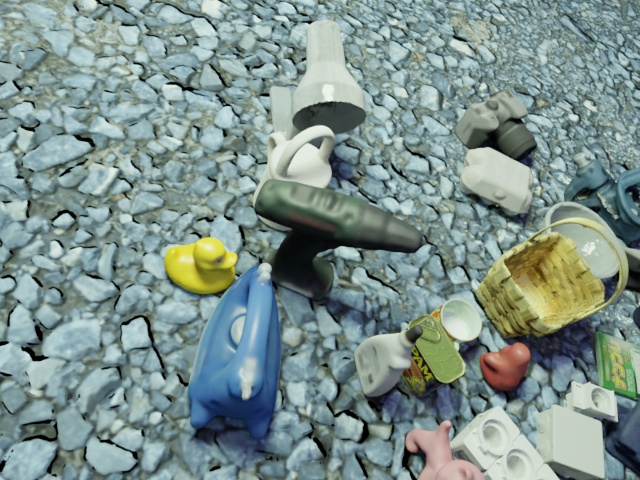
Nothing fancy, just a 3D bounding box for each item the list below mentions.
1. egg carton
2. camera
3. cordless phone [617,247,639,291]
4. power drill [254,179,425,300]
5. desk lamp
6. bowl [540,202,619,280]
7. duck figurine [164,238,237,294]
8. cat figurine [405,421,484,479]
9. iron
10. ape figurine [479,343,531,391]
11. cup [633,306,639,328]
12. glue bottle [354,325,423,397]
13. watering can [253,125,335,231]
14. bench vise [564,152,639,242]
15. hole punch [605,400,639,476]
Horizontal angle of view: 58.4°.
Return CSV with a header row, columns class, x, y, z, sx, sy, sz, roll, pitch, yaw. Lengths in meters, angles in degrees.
class,x,y,z,sx,sy,sz,roll,pitch,yaw
egg carton,0.346,-0.114,1.120,0.150,0.069,0.107,25,54,-6
camera,0.380,-0.231,1.187,0.143,0.100,0.136,-23,71,-32
cordless phone,0.672,0.024,1.096,0.148,0.185,0.094,11,57,-15
power drill,0.008,0.003,0.825,0.230,0.208,0.075,23,54,-7
desk lamp,-0.010,-0.245,0.968,0.118,0.213,0.203,1,60,-21
bowl,0.482,0.014,1.093,0.168,0.074,0.167,10,57,-16
duck figurine,-0.167,0.027,0.816,0.105,0.086,0.077,15,56,-12
cat figurine,0.175,0.306,0.762,0.067,0.117,0.127,2,59,-20
iron,-0.093,0.117,0.756,0.119,0.141,0.258,14,56,-13
ape figurine,0.297,0.191,0.898,0.078,0.092,0.076,19,55,-10
cup,0.646,0.128,1.076,0.118,0.095,0.091,-29,74,-33
glue bottle,0.099,0.157,0.789,0.037,0.173,0.078,0,60,-22
watering can,-0.028,-0.099,0.883,0.173,0.194,0.101,39,54,5
bench vise,0.606,-0.107,1.128,0.207,0.219,0.121,25,54,-6
hole punch,0.531,0.318,0.915,0.108,0.091,0.101,36,54,2
